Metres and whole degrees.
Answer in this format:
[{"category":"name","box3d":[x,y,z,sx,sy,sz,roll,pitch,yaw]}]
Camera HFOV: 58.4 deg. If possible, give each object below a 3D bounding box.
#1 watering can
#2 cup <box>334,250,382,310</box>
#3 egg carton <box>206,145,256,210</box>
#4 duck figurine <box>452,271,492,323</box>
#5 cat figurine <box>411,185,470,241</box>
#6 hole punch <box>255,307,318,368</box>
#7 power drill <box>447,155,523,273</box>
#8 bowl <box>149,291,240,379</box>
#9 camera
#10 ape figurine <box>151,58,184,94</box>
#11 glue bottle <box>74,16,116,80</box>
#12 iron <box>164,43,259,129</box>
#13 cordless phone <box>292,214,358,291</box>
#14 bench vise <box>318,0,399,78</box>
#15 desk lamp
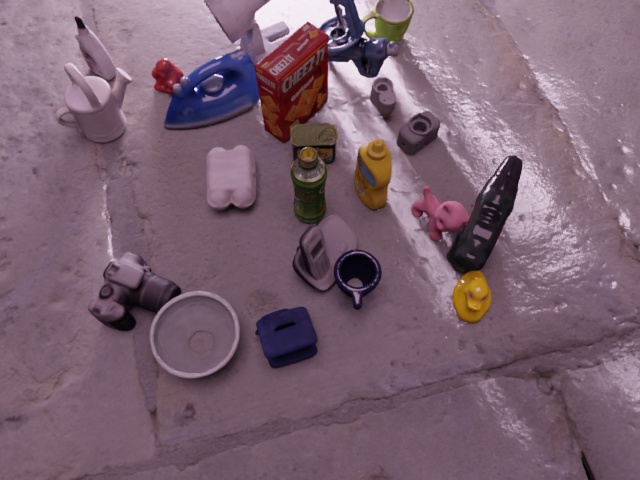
[{"category":"watering can","box3d":[-0.494,-0.312,1.246,0.100,0.194,0.173,28,68,12]},{"category":"cup","box3d":[0.072,0.089,1.121,0.091,0.095,0.118,0,65,0]},{"category":"egg carton","box3d":[-0.191,-0.135,1.236,0.107,0.069,0.150,-5,65,-3]},{"category":"duck figurine","box3d":[0.304,0.102,1.123,0.077,0.086,0.104,13,66,5]},{"category":"cat figurine","box3d":[0.252,-0.059,1.179,0.067,0.118,0.127,-32,69,-14]},{"category":"hole punch","box3d":[-0.065,0.177,1.080,0.109,0.091,0.101,-17,66,-8]},{"category":"power drill","box3d":[0.316,-0.029,1.116,0.075,0.208,0.230,24,67,10]},{"category":"bowl","box3d":[-0.230,0.186,1.083,0.167,0.075,0.167,0,65,0]},{"category":"camera","box3d":[-0.351,0.105,1.105,0.136,0.101,0.143,20,67,9]},{"category":"ape figurine","box3d":[-0.359,-0.389,1.339,0.076,0.092,0.077,-24,67,-11]},{"category":"glue bottle","box3d":[-0.528,-0.449,1.320,0.078,0.173,0.037,31,69,13]},{"category":"iron","box3d":[-0.249,-0.349,1.295,0.258,0.141,0.118,-30,69,-13]},{"category":"cordless phone","box3d":[0.010,0.004,1.110,0.094,0.185,0.148,29,68,13]},{"category":"bench vise","box3d":[0.081,-0.490,1.321,0.207,0.220,0.121,2,65,0]},{"category":"desk lamp","box3d":[-0.159,-0.517,1.334,0.203,0.213,0.117,-29,68,-13]}]
